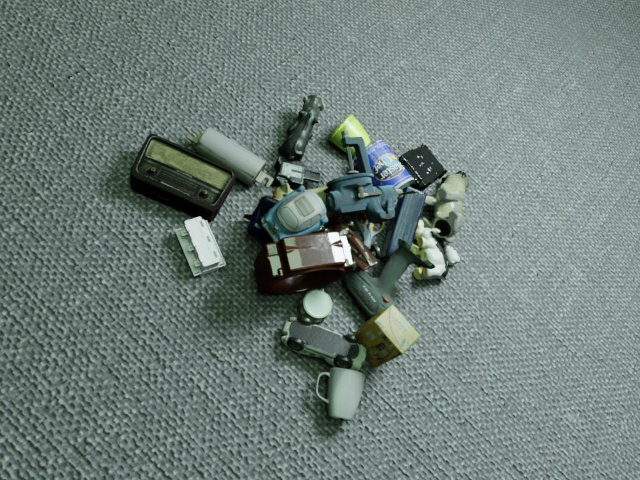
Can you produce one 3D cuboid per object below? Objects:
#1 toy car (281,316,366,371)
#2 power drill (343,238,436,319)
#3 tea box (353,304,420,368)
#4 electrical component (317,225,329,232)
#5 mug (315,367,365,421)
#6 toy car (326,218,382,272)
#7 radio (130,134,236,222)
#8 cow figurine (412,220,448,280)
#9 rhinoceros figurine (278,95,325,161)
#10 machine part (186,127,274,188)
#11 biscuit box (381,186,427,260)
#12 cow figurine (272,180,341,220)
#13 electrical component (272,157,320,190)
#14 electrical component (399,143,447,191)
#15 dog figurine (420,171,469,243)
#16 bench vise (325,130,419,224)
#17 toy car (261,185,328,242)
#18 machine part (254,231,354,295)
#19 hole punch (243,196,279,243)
[{"bbox_3d":[0.008,0.238,1.233,0.202,0.056,0.073,20,52,4],"label":"toy car"},{"bbox_3d":[0.187,0.116,1.316,0.232,0.086,0.207,43,97,10],"label":"power drill"},{"bbox_3d":[0.144,0.223,1.231,0.068,0.169,0.098,-37,84,-27],"label":"tea box"},{"bbox_3d":[-0.003,-0.004,1.339,0.021,0.094,0.063,-14,97,-31],"label":"electrical component"},{"bbox_3d":[0.042,0.342,1.194,0.109,0.081,0.107,14,68,-13],"label":"mug"},{"bbox_3d":[0.073,0.007,1.319,0.089,0.053,0.202,-23,37,-13],"label":"toy car"},{"bbox_3d":[-0.332,-0.145,1.294,0.230,0.073,0.131,24,61,-7],"label":"radio"},{"bbox_3d":[0.294,0.025,1.432,0.098,0.068,0.167,4,68,-23],"label":"cow figurine"},{"bbox_3d":[-0.048,-0.303,1.443,0.073,0.112,0.190,24,69,-5],"label":"rhinoceros figurine"},{"bbox_3d":[-0.225,-0.209,1.358,0.243,0.079,0.079,31,60,-2],"label":"machine part"},{"bbox_3d":[0.220,-0.038,1.410,0.063,0.059,0.202,21,79,-8],"label":"biscuit box"},{"bbox_3d":[-0.039,-0.095,1.364,0.195,0.085,0.127,-15,70,-27],"label":"cow figurine"},{"bbox_3d":[-0.062,-0.169,1.411,0.119,0.047,0.075,9,64,-15],"label":"electrical component"},{"bbox_3d":[0.280,-0.201,1.537,0.134,0.058,0.115,-33,78,-29],"label":"electrical component"},{"bbox_3d":[0.375,-0.095,1.507,0.190,0.121,0.172,-25,110,-44],"label":"dog figurine"},{"bbox_3d":[0.107,-0.159,1.344,0.224,0.129,0.240,-10,85,-16],"label":"bench vise"},{"bbox_3d":[-0.049,-0.063,1.210,0.162,0.103,0.109,-32,83,-32],"label":"toy car"},{"bbox_3d":[-0.039,0.058,1.226,0.201,0.201,0.087,-8,72,-22],"label":"machine part"},{"bbox_3d":[-0.114,-0.027,1.288,0.142,0.115,0.092,19,56,-13],"label":"hole punch"}]
